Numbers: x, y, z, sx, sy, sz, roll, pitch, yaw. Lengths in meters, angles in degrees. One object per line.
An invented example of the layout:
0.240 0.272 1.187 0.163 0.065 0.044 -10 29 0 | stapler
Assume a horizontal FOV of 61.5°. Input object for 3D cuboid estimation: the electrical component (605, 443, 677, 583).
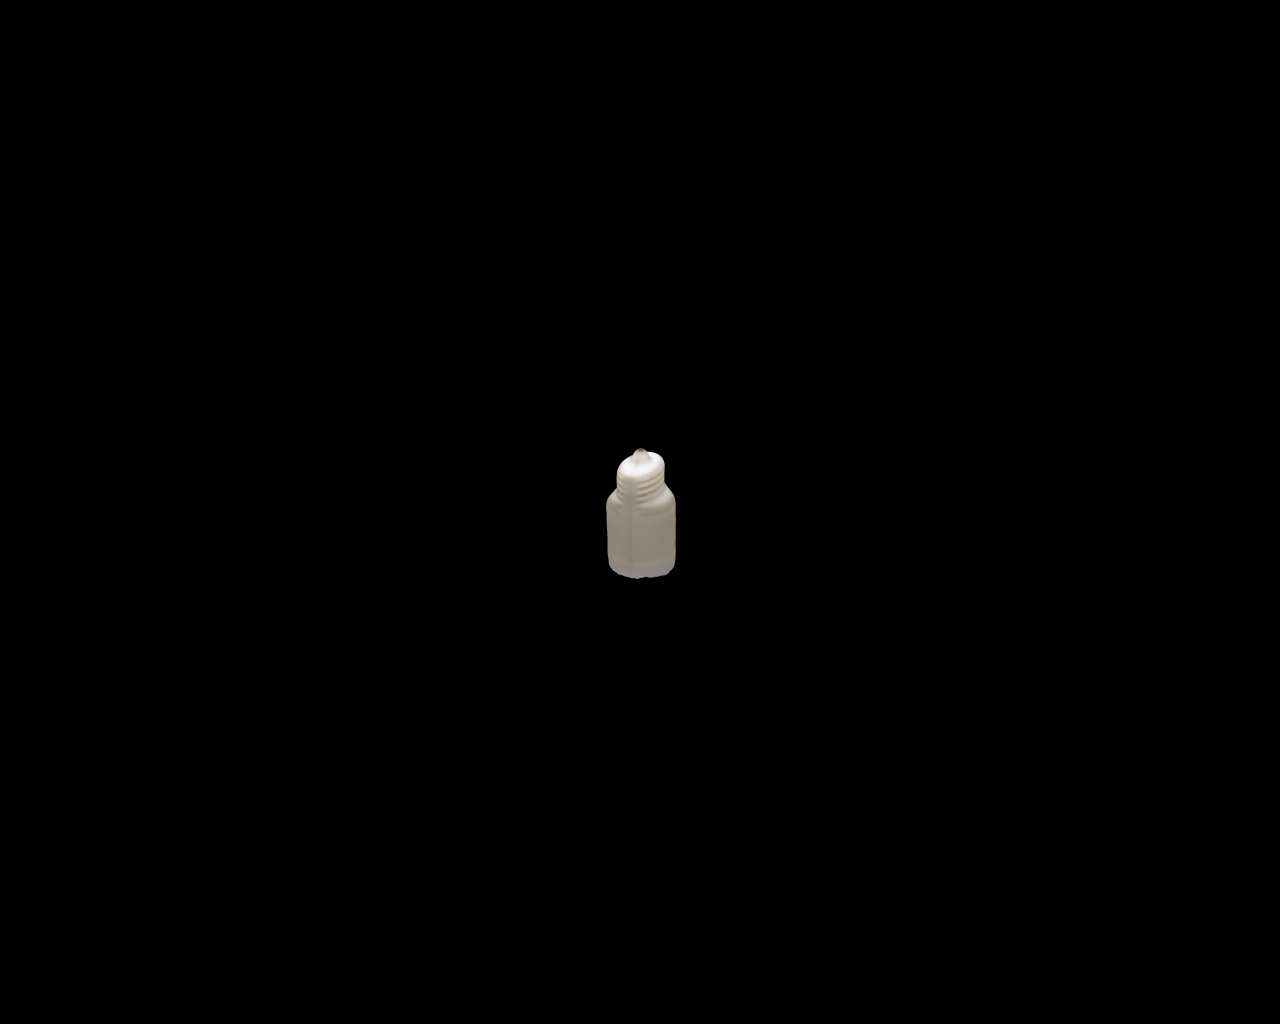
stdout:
0.001 -0.003 0.650 0.043 0.080 0.043 0 27 0 | electrical component
